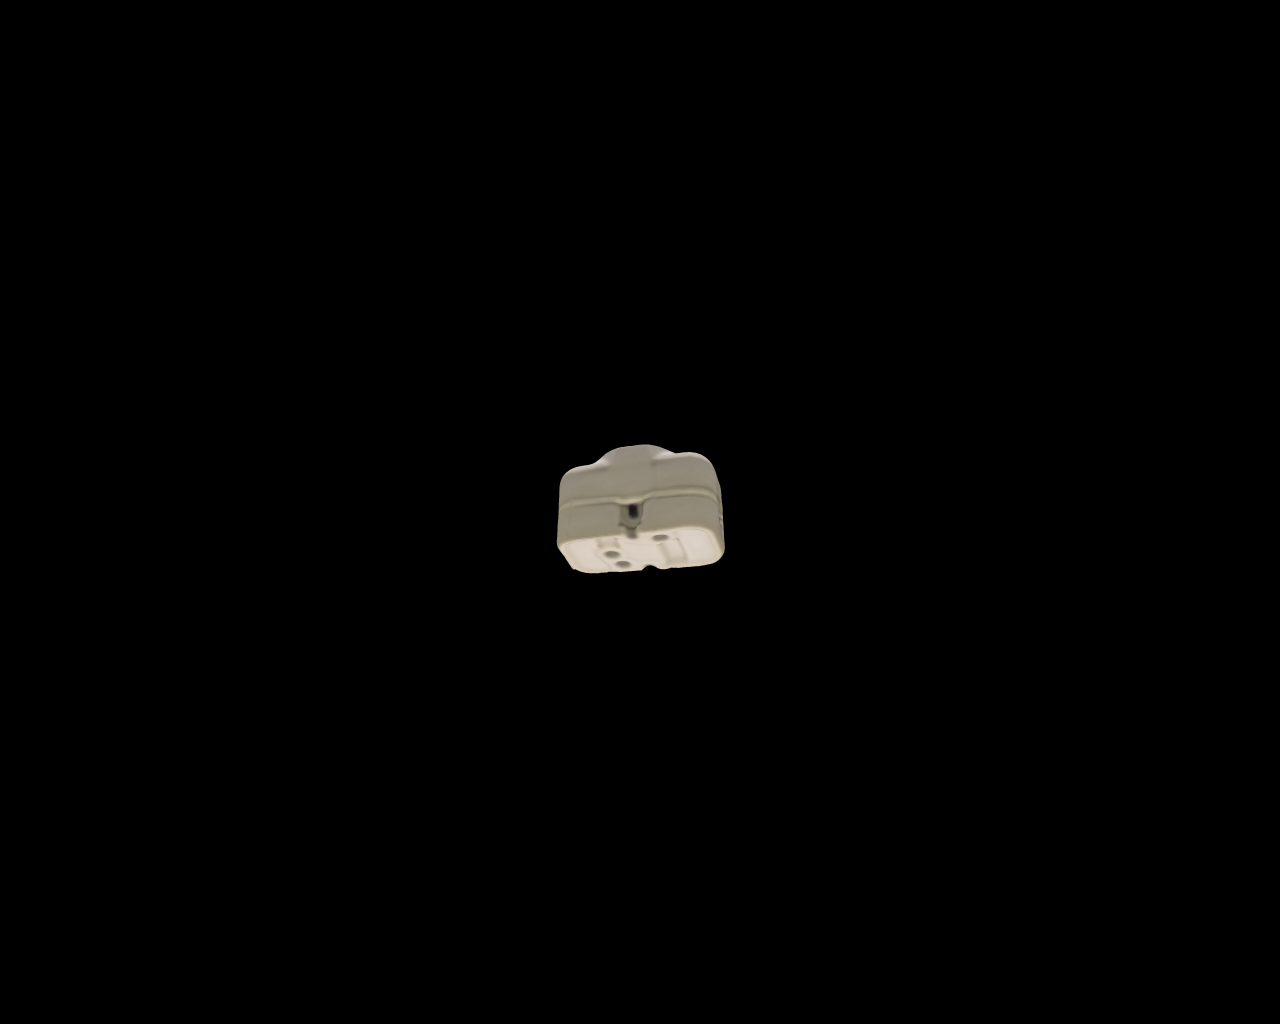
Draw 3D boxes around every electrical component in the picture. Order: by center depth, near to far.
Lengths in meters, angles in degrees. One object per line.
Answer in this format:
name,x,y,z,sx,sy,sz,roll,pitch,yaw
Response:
electrical component,0.001,-0.003,0.650,0.095,0.059,0.053,-6,-28,12
